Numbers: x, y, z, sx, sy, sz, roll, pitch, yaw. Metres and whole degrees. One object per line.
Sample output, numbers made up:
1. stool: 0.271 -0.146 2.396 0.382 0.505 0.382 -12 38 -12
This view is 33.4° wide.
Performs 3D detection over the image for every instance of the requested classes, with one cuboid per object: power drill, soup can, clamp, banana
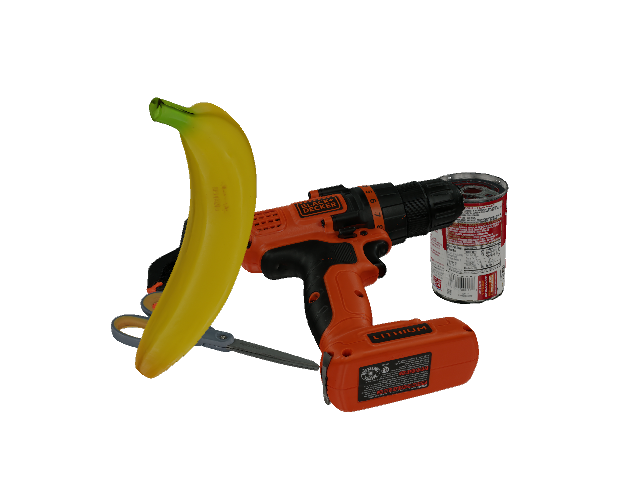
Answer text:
1. power drill: 0.044 0.029 0.772 0.184 0.057 0.188 -13 41 -11
2. soup can: 0.133 -0.002 0.959 0.068 0.102 0.068 -2 23 1
3. clamp: -0.133 0.022 1.221 0.120 0.039 0.171 -2 33 25
4. banana: -0.071 -0.004 0.604 0.069 0.198 0.037 -11 41 -24

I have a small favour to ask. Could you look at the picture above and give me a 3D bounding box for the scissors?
1. scissors: -0.099 0.086 1.030 0.201 0.016 0.096 6 30 1
